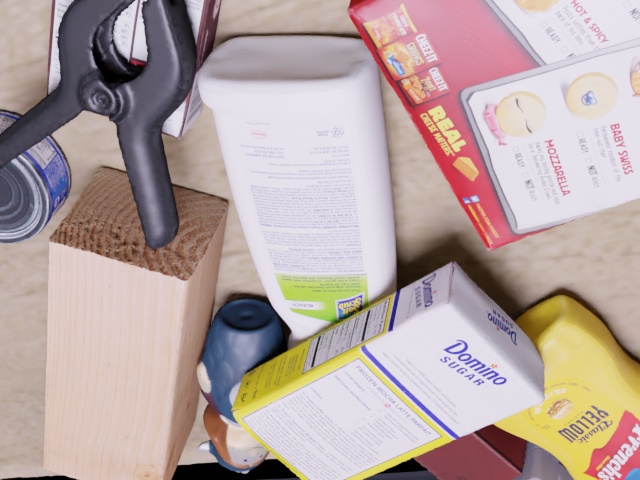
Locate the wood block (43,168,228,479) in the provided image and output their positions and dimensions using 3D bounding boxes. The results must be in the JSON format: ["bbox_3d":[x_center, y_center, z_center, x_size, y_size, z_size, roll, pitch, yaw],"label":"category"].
[{"bbox_3d":[-0.127,0.068,0.721,0.091,0.090,0.206,15,127,4],"label":"wood block"}]

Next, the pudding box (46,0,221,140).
[{"bbox_3d":[-0.108,-0.123,0.615,0.090,0.039,0.114,18,125,3],"label":"pudding box"}]

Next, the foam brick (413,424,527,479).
[{"bbox_3d":[0.096,0.129,0.728,0.078,0.051,0.053,42,126,-14],"label":"foam brick"}]

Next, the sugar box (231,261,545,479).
[{"bbox_3d":[0.039,0.089,0.653,0.176,0.048,0.093,-32,116,29],"label":"sugar box"}]

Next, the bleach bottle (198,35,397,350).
[{"bbox_3d":[-0.004,0.001,0.660,0.103,0.068,0.251,3,127,14],"label":"bleach bottle"}]

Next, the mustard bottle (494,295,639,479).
[{"bbox_3d":[0.195,0.123,0.694,0.191,0.058,0.096,37,120,-12],"label":"mustard bottle"}]

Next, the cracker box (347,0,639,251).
[{"bbox_3d":[0.147,-0.105,0.540,0.214,0.072,0.164,-22,118,26],"label":"cracker box"}]

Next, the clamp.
[{"bbox_3d":[-0.108,-0.074,0.597,0.120,0.039,0.172,31,126,-7],"label":"clamp"}]

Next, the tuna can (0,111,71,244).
[{"bbox_3d":[-0.210,-0.040,0.702,0.086,0.033,0.086,7,126,10],"label":"tuna can"}]
